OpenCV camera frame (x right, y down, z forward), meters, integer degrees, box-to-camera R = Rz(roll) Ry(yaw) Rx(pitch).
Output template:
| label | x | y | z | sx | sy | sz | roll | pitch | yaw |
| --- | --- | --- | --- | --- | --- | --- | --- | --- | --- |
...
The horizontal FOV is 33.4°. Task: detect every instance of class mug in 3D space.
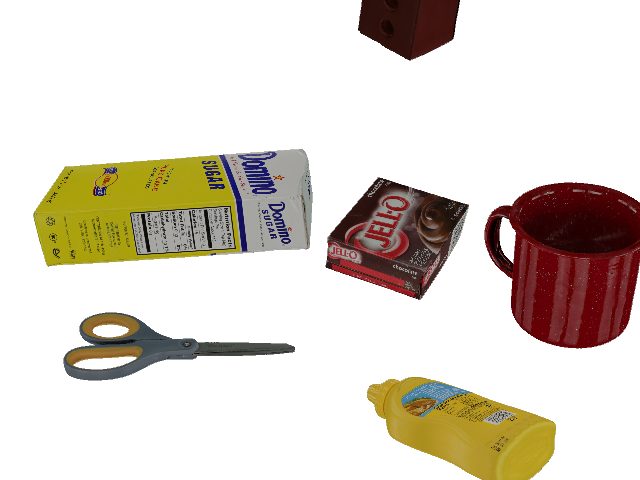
| label | x | y | z | sx | sy | sz | roll | pitch | yaw |
| --- | --- | --- | --- | --- | --- | --- | --- | --- | --- |
| mug | 0.163 | 0.015 | 0.729 | 0.117 | 0.081 | 0.093 | 22 | 41 | 32 |

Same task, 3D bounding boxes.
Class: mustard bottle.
| label | x | y | z | sx | sy | sz | roll | pitch | yaw |
| --- | --- | --- | --- | --- | --- | --- | --- | --- | --- |
| mustard bottle | 0.121 | 0.174 | 1.024 | 0.192 | 0.058 | 0.096 | 16 | 24 | 42 |

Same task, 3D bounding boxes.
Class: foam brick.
| label | x | y | z | sx | sy | sz | roll | pitch | yaw |
| --- | --- | --- | --- | --- | --- | --- | --- | --- | --- |
| foam brick | 0.065 | -0.177 | 0.750 | 0.053 | 0.078 | 0.051 | 35 | 50 | 28 |

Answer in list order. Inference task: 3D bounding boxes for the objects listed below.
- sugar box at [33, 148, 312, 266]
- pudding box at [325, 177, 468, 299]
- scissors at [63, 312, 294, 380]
| label | x | y | z | sx | sy | sz | roll | pitch | yaw |
| --- | --- | --- | --- | --- | --- | --- | --- | --- | --- |
| sugar box | -0.095 | -0.024 | 0.724 | 0.176 | 0.048 | 0.093 | -7 | 24 | 3 |
| pudding box | 0.067 | -0.004 | 0.928 | 0.090 | 0.039 | 0.113 | 19 | 37 | 18 |
| scissors | -0.133 | 0.088 | 0.970 | 0.201 | 0.016 | 0.096 | -8 | 34 | -16 |
